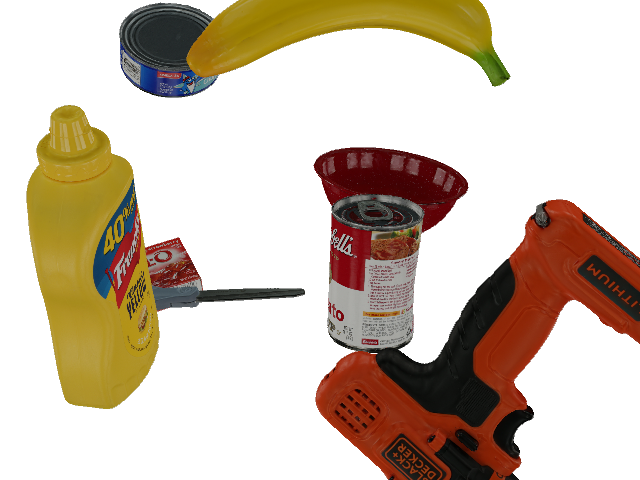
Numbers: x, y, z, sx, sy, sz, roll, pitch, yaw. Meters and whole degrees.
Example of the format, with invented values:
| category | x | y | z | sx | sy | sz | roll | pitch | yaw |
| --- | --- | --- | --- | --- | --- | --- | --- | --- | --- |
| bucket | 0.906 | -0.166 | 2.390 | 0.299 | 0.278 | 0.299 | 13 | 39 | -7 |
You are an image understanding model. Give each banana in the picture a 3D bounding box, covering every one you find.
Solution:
| category | x | y | z | sx | sy | sz | roll | pitch | yaw |
| --- | --- | --- | --- | --- | --- | --- | --- | --- | --- |
| banana | 0.020 | -0.129 | 0.623 | 0.197 | 0.069 | 0.037 | -1 | -15 | -14 |

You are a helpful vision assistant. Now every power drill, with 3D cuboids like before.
| category | x | y | z | sx | sy | sz | roll | pitch | yaw |
| --- | --- | --- | --- | --- | --- | --- | --- | --- | --- |
| power drill | 0.117 | 0.086 | 0.583 | 0.184 | 0.188 | 0.057 | 41 | 14 | 0 |

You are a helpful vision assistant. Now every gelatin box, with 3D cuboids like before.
| category | x | y | z | sx | sy | sz | roll | pitch | yaw |
| --- | --- | --- | --- | --- | --- | --- | --- | --- | --- |
| gelatin box | -0.172 | 0.038 | 1.077 | 0.089 | 0.030 | 0.073 | -17 | 40 | -16 |

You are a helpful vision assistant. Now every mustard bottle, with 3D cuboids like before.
| category | x | y | z | sx | sy | sz | roll | pitch | yaw |
| --- | --- | --- | --- | --- | --- | --- | --- | --- | --- |
| mustard bottle | -0.138 | 0.005 | 0.645 | 0.058 | 0.192 | 0.096 | 7 | 39 | 10 |

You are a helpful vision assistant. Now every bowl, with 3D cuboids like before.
| category | x | y | z | sx | sy | sz | roll | pitch | yaw |
| --- | --- | --- | --- | --- | --- | --- | --- | --- | --- |
| bowl | 0.071 | -0.046 | 1.115 | 0.162 | 0.055 | 0.162 | 6 | 23 | -3 |

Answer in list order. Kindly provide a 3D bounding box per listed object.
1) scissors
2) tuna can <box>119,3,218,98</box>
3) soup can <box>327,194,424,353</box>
| category | x | y | z | sx | sy | sz | roll | pitch | yaw |
| --- | --- | --- | --- | --- | --- | --- | --- | --- | --- |
| scissors | -0.121 | 0.053 | 0.860 | 0.202 | 0.016 | 0.096 | 3 | 22 | 15 |
| tuna can | -0.124 | -0.158 | 0.887 | 0.086 | 0.086 | 0.034 | 0 | -41 | -11 |
| soup can | 0.040 | 0.024 | 0.798 | 0.068 | 0.102 | 0.068 | 2 | 23 | -1 |
